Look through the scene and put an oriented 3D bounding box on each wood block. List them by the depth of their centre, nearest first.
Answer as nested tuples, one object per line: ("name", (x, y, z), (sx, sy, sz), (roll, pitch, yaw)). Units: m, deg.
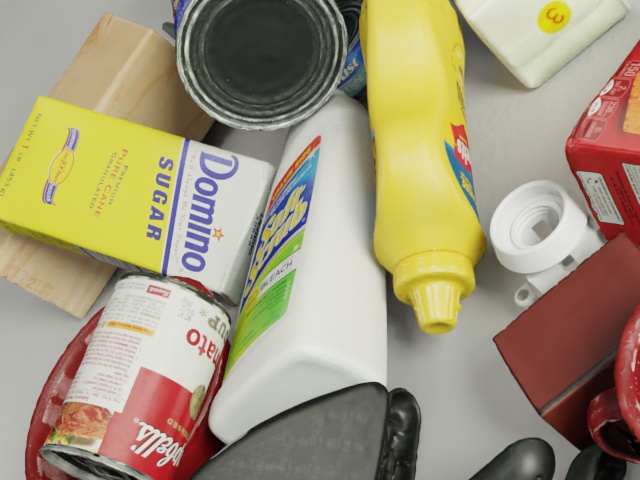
("wood block", (-0.172, -0.058, 0.813), (0.206, 0.090, 0.091), (-57, 37, -3))

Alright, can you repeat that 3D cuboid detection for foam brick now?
("foam brick", (0.126, 0.048, 0.466), (0.078, 0.053, 0.051), (-41, 38, 9))

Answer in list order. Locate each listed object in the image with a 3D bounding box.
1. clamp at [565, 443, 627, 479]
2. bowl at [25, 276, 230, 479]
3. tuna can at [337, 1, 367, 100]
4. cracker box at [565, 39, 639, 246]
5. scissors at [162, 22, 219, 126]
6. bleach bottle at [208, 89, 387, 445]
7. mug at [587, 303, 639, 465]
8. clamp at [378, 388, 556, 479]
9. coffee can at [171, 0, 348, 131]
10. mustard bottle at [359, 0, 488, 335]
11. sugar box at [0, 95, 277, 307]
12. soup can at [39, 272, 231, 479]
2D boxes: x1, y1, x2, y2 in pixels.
("clamp", (0.084, 0.194, 0.392), (0.210, 0.036, 0.165), (-47, 35, 2))
("bowl", (-0.103, 0.104, 0.645), (0.162, 0.055, 0.162), (-26, 43, 27))
("tuna can", (0.008, -0.124, 0.741), (0.086, 0.033, 0.086), (-32, 32, 23))
("cracker box", (0.229, -0.062, 0.421), (0.214, 0.072, 0.164), (15, 59, 50))
("scissors", (-0.105, -0.144, 0.896), (0.202, 0.016, 0.096), (16, 70, 51))
("bleach bottle", (-0.004, 0.001, 0.626), (0.103, 0.068, 0.250), (-47, 25, 37))
("mug", (0.158, 0.063, 0.395), (0.117, 0.081, 0.093), (-22, 44, 31))
("clamp", (0.028, 0.146, 0.492), (0.171, 0.039, 0.120), (-54, 20, -4))
("coffee can", (-0.044, -0.144, 0.684), (0.103, 0.102, 0.140), (-39, 28, 13))
("mustard bottle", (0.055, -0.040, 0.572), (0.058, 0.096, 0.191), (-8, 60, 12))
("sugar box", (-0.122, -0.027, 0.707), (0.176, 0.048, 0.093), (16, 77, 17))
("soup can", (-0.094, 0.076, 0.557), (0.069, 0.068, 0.102), (-6, 54, 42))
